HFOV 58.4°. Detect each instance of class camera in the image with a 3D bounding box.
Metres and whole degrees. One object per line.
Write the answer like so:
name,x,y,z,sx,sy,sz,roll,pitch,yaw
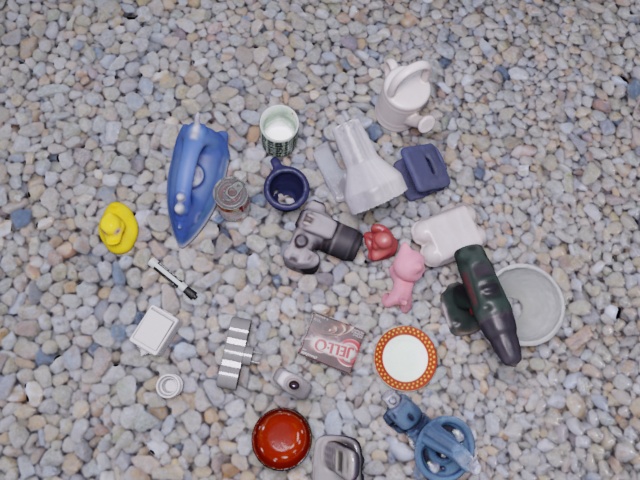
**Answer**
camera,0.011,0.004,1.154,0.137,0.101,0.143,22,77,1

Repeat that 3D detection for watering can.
watering can,0.183,-0.304,1.190,0.173,0.194,0.101,43,78,6

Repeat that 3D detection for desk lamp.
desk lamp,0.072,-0.138,1.133,0.118,0.213,0.203,-26,80,-9

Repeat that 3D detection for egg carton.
egg carton,0.269,-0.008,1.193,0.150,0.069,0.107,-22,80,-9

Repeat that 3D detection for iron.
iron,-0.257,-0.121,1.141,0.118,0.141,0.258,9,77,-2

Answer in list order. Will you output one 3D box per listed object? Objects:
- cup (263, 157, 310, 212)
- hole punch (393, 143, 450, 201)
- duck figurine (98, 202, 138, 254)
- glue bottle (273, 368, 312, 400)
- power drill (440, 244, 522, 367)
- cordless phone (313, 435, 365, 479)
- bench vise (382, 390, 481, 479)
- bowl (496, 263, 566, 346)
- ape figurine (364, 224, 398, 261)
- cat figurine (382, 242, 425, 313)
cup,-0.074,-0.105,1.176,0.092,0.095,0.118,-23,80,-9
hole punch,0.220,-0.151,1.211,0.101,0.091,0.108,-21,79,-9
duck figurine,-0.408,-0.030,1.137,0.077,0.086,0.104,-5,78,-5
glue bottle,-0.050,0.265,1.053,0.078,0.173,0.037,30,77,3
power drill,0.302,0.129,1.093,0.075,0.208,0.229,-14,79,-7
cordless phone,0.038,0.428,1.017,0.094,0.185,0.147,0,77,-4
bench vise,0.195,0.362,1.026,0.207,0.219,0.121,25,77,2
bowl,0.404,0.135,1.169,0.167,0.074,0.167,1,77,-4
ape figurine,0.125,0.005,1.168,0.076,0.092,0.078,25,77,2
cat figurine,0.173,0.075,1.142,0.067,0.117,0.128,13,77,-1
